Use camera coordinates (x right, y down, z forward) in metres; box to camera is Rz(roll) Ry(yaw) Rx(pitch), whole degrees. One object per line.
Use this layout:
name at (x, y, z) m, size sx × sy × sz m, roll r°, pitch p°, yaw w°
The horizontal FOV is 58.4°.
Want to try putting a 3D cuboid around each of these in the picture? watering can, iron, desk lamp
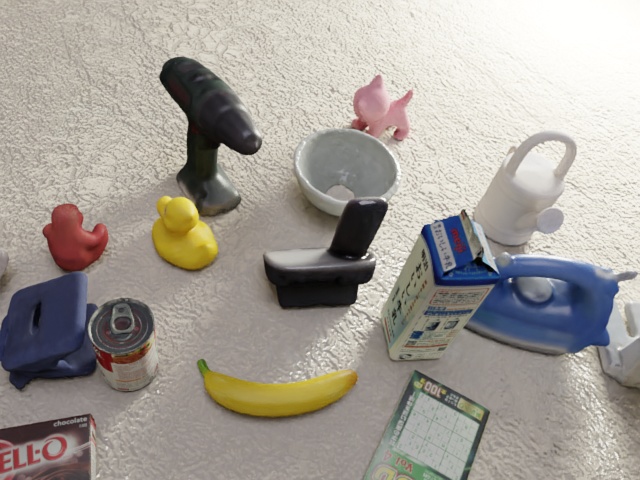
watering can at (0.317, -0.081, 0.859) m, size 0.101 × 0.194 × 0.172 m, roll -15°, pitch 57°, yaw -22°
iron at (0.280, 0.063, 0.771) m, size 0.258 × 0.141 × 0.118 m, roll 10°, pitch 51°, yaw -4°
desk lamp at (0.452, 0.113, 0.724) m, size 0.118 × 0.213 × 0.203 m, roll 8°, pitch 51°, yaw -6°

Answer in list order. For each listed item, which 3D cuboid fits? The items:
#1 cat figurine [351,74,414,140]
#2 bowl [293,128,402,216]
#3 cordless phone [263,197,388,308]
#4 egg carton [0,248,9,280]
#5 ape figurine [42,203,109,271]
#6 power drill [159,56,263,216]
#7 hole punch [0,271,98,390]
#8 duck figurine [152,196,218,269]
cat figurine at (0.104, -0.227, 0.975) m, size 0.128 × 0.118 × 0.067 m, roll -14°, pitch 57°, yaw -22°
bowl at (0.037, -0.091, 0.882) m, size 0.167 × 0.075 × 0.167 m, roll 6°, pitch 52°, yaw -8°
cordless phone at (0.007, 0.003, 0.731) m, size 0.148 × 0.185 × 0.094 m, roll -5°, pitch 54°, yaw -16°
egg carton at (-0.446, 0.053, 0.667) m, size 0.107 × 0.069 × 0.150 m, roll 21°, pitch 51°, yaw 4°
ape figurine at (-0.316, -0.010, 0.730) m, size 0.078 × 0.092 × 0.076 m, roll 15°, pitch 51°, yaw 0°
power drill at (-0.150, -0.136, 0.790) m, size 0.076 × 0.208 × 0.229 m, roll -23°, pitch 61°, yaw -27°
hole punch at (-0.308, 0.099, 0.647) m, size 0.101 × 0.091 × 0.108 m, roll -3°, pitch 53°, yaw -14°
duck figurine at (-0.182, -0.017, 0.769) m, size 0.104 × 0.086 × 0.078 m, roll 38°, pitch 55°, yaw 18°
